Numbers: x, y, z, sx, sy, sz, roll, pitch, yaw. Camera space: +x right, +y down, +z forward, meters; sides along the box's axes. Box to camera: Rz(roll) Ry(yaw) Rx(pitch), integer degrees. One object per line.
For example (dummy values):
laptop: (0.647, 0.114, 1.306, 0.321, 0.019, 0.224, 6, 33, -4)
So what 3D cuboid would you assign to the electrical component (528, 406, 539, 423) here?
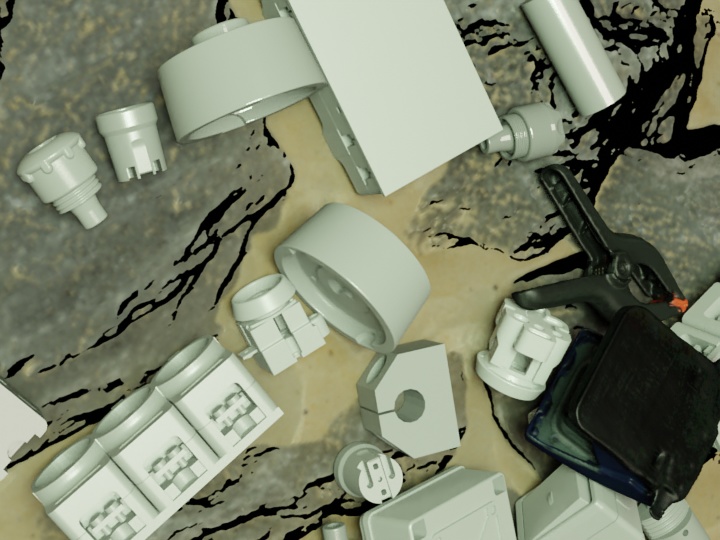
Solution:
electrical component: (0.186, 0.127, 0.859, 0.077, 0.044, 0.079, -31, 99, -17)

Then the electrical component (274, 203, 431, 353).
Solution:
electrical component: (0.000, 0.000, 0.755, 0.108, 0.108, 0.060, 47, 70, -16)

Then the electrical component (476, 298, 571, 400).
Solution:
electrical component: (0.123, 0.062, 0.821, 0.058, 0.078, 0.057, 23, 108, -2)

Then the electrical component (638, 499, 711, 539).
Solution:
electrical component: (0.260, 0.215, 0.892, 0.043, 0.043, 0.081, -39, 104, -15)

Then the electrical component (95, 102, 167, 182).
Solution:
electrical component: (-0.153, -0.086, 0.728, 0.040, 0.040, 0.046, -19, 104, -19)

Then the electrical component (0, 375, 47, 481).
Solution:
electrical component: (-0.251, 0.085, 0.686, 0.089, 0.056, 0.050, 44, 77, -16)

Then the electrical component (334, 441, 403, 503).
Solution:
electrical component: (0.007, 0.150, 0.791, 0.040, 0.046, 0.040, 0, 91, -21)

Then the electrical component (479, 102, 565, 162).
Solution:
electrical component: (0.123, -0.104, 0.829, 0.062, 0.043, 0.043, -15, 97, -18)

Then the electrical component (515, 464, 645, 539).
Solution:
electrical component: (0.160, 0.194, 0.830, 0.061, 0.061, 0.096, 39, 116, -17)

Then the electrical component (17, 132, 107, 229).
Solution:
electrical component: (-0.192, -0.057, 0.711, 0.048, 0.048, 0.062, -38, 111, -16)

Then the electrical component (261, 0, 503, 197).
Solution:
electrical component: (0.009, -0.159, 0.775, 0.105, 0.060, 0.186, -30, 102, -18)

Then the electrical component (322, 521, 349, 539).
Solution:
electrical component: (-0.014, 0.217, 0.787, 0.043, 0.043, 0.062, -11, 95, -20)

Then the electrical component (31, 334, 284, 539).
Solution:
electrical component: (-0.137, 0.116, 0.712, 0.150, 0.089, 0.061, -41, 105, -15)

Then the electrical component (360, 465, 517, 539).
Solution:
electrical component: (0.063, 0.213, 0.792, 0.109, 0.056, 0.108, -17, 98, -42)

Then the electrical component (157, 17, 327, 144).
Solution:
electrical component: (-0.083, -0.132, 0.719, 0.108, 0.108, 0.060, -23, 94, -19)

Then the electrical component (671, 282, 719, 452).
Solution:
electrical component: (0.311, 0.061, 0.889, 0.150, 0.062, 0.089, -42, 122, -15)

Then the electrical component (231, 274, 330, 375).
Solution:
electrical component: (-0.061, 0.037, 0.763, 0.066, 0.048, 0.055, -31, 109, -17)
